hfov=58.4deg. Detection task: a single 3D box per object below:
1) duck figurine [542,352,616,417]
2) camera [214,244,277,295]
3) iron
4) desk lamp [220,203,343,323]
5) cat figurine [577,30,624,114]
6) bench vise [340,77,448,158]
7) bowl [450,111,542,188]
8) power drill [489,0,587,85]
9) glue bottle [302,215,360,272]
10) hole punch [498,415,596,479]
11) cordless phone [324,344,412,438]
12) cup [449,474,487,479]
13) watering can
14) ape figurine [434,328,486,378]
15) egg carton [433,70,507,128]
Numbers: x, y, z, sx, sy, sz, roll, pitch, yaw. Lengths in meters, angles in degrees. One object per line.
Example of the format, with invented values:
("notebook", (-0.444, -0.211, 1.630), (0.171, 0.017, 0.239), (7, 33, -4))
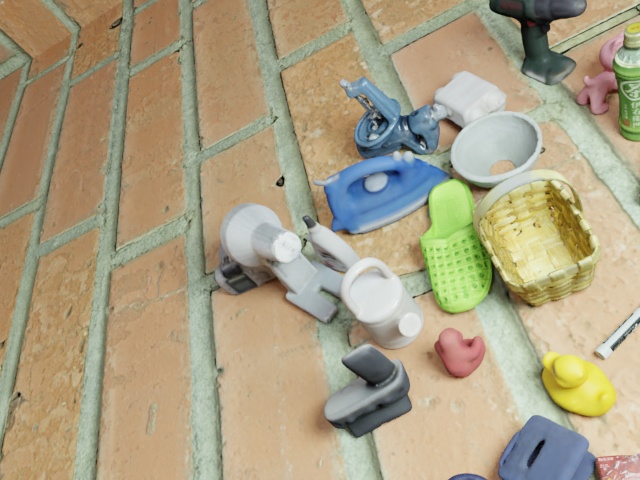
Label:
("duck figurine", (0.355, 0.193, 0.797), (0.077, 0.086, 0.104), (-48, 47, -8))
("camera", (-0.160, 0.025, 1.223), (0.143, 0.101, 0.136), (-24, 48, 15))
("iron", (0.118, -0.116, 1.129), (0.258, 0.142, 0.118), (-22, 49, 16))
("desk lamp", (-0.066, 0.033, 1.082), (0.202, 0.214, 0.118), (25, 73, 41))
("cat figurine", (0.527, -0.315, 1.042), (0.128, 0.118, 0.067), (-40, 46, 0))
("bench vise", (0.144, -0.266, 1.169), (0.207, 0.220, 0.121), (-21, 49, 17))
("bowl", (0.334, -0.156, 1.073), (0.167, 0.075, 0.167), (-16, 51, 21))
("power drill", (0.429, -0.407, 1.106), (0.075, 0.209, 0.228), (-42, 46, -2))
("glue bottle", (0.010, 0.004, 1.085), (0.077, 0.174, 0.037), (9, 63, 36))
("hole punch", (0.293, 0.294, 0.757), (0.100, 0.091, 0.109), (26, 74, 41))
("cordless phone", (0.055, 0.222, 0.890), (0.147, 0.186, 0.094), (-34, 47, 6))
("cup", (0.209, 0.375, 0.747), (0.091, 0.095, 0.117), (-22, 49, 16))
("watering can", (0.101, 0.100, 0.945), (0.172, 0.195, 0.101), (12, 65, 37))
("ape figurine", (0.213, 0.168, 0.897), (0.077, 0.092, 0.076), (10, 63, 36))
("egg carton", (0.307, -0.286, 1.189), (0.107, 0.070, 0.150), (-42, 46, -2))
